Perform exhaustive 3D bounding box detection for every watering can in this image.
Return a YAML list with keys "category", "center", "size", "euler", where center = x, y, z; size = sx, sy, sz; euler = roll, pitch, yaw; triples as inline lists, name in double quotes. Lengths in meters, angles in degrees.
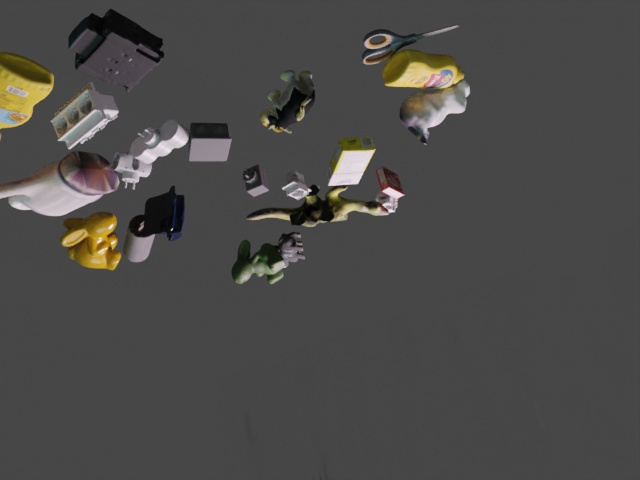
- category: "watering can"
  center: [-0.601, -0.115, 1.130]
  size: [0.223, 0.104, 0.348]
  euler: [-22, -6, 21]

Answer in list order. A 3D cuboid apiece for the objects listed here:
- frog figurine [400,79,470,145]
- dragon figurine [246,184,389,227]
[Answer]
- category: "frog figurine"
  center: [0.264, -0.314, 1.183]
  size: [0.123, 0.157, 0.138]
  euler: [44, 23, 11]
- category: "dragon figurine"
  center: [0.005, -0.080, 1.582]
  size: [0.409, 0.124, 0.240]
  euler: [-6, -14, 19]
